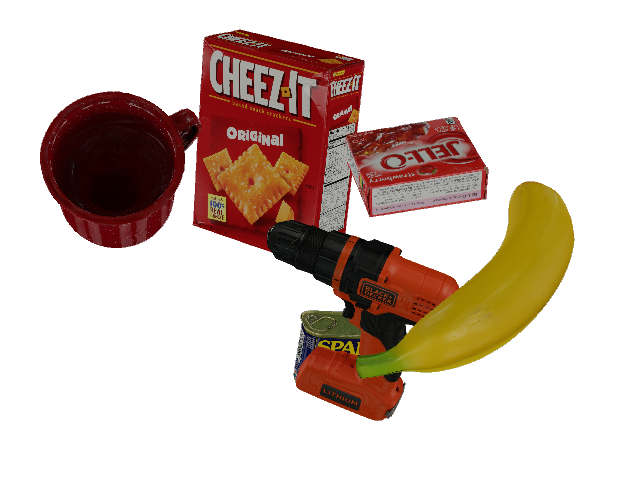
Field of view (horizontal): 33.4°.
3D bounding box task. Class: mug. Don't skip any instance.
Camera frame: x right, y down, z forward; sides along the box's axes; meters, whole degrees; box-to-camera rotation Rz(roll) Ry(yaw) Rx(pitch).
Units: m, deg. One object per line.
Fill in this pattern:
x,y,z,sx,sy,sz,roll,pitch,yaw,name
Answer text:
-0.131,-0.050,0.734,0.117,0.093,0.081,-40,-7,-17,mug

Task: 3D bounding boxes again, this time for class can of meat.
0.022,0.134,1.273,0.102,0.084,0.057,3,24,-14,can of meat

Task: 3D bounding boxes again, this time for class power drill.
0.026,0.076,1.014,0.184,0.188,0.057,22,43,12,power drill

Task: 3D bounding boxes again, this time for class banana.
0.097,0.015,0.572,0.070,0.037,0.197,13,35,34,banana

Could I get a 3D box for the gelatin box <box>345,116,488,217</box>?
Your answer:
0.069,-0.055,0.774,0.089,0.030,0.073,-10,38,-6,gelatin box

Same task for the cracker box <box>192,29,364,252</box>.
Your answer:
-0.049,-0.098,1.123,0.164,0.214,0.072,19,27,29,cracker box
